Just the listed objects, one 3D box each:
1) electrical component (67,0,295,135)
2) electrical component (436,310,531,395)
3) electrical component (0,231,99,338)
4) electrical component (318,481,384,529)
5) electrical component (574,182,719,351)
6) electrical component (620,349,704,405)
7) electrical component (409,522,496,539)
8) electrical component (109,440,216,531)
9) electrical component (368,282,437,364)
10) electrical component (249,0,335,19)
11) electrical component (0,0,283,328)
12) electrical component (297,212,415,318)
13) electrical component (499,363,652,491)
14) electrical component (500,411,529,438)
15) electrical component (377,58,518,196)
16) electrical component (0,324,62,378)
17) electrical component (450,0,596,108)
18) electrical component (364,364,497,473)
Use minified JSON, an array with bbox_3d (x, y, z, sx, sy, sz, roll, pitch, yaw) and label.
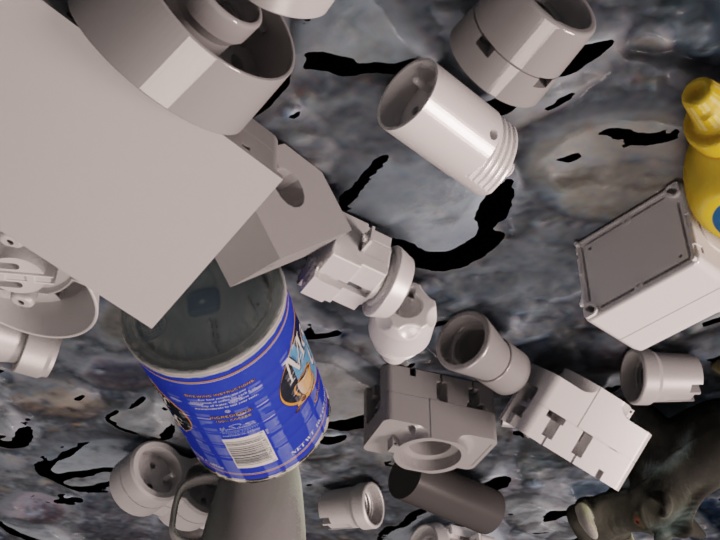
[{"bbox_3d":[-0.080,-0.108,0.491,0.099,0.099,0.064,32,126,-33],"label":"electrical component"},{"bbox_3d":[0.089,0.061,0.745,0.044,0.044,0.065,-26,139,29],"label":"electrical component"},{"bbox_3d":[-0.202,-0.006,0.644,0.099,0.064,0.099,0,142,0],"label":"electrical component"},{"bbox_3d":[-0.008,0.206,0.933,0.046,0.040,0.040,-13,140,26],"label":"electrical component"},{"bbox_3d":[0.178,0.004,0.654,0.061,0.061,0.096,29,134,-31],"label":"electrical component"},{"bbox_3d":[0.214,0.076,0.764,0.046,0.040,0.040,2,142,-12],"label":"electrical component"},{"bbox_3d":[0.080,0.265,0.992,0.057,0.058,0.078,20,138,-27],"label":"electrical component"},{"bbox_3d":[-0.149,0.195,0.909,0.138,0.052,0.074,25,136,-28],"label":"electrical component"},{"bbox_3d":[0.027,0.040,0.717,0.043,0.043,0.062,4,143,-4],"label":"electrical component"},{"bbox_3d":[-0.007,-0.152,0.469,0.079,0.043,0.077,-1,132,-28],"label":"electrical component"},{"bbox_3d":[-0.143,-0.072,0.518,0.186,0.060,0.105,36,110,-20],"label":"electrical component"},{"bbox_3d":[0.000,0.000,0.666,0.055,0.048,0.066,25,136,-17],"label":"electrical component"},{"bbox_3d":[0.156,0.108,0.773,0.089,0.055,0.050,32,177,-13],"label":"electrical component"},{"bbox_3d":[0.138,0.116,0.819,0.061,0.035,0.035,4,142,-2],"label":"electrical component"},{"bbox_3d":[0.053,-0.073,0.573,0.081,0.043,0.043,31,133,-33],"label":"electrical component"},{"bbox_3d":[-0.234,0.046,0.727,0.055,0.045,0.045,19,138,-22],"label":"electrical component"},{"bbox_3d":[0.079,-0.114,0.513,0.055,0.055,0.047,21,134,-24],"label":"electrical component"},{"bbox_3d":[0.052,0.114,0.800,0.089,0.055,0.050,13,140,-16],"label":"electrical component"}]
